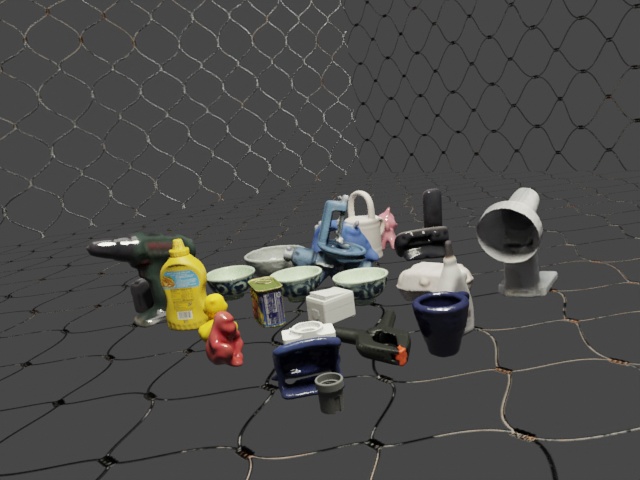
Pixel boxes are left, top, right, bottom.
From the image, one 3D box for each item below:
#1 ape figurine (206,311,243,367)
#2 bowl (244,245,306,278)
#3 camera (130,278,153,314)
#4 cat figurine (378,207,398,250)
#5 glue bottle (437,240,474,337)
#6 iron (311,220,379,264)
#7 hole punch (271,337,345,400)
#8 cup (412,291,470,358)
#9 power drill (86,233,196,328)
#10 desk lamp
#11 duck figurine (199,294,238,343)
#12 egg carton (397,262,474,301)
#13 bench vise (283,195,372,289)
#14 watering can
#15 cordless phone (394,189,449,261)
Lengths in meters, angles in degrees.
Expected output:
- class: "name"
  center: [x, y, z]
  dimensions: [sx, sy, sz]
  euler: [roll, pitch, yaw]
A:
- class: "ape figurine"
  center: [-0.167, 0.171, 1.010]
  dimensions: [0.076, 0.092, 0.078]
  euler: [0, 14, 29]
- class: "bowl"
  center: [-0.114, 0.067, 1.515]
  dimensions: [0.167, 0.075, 0.167]
  euler: [-6, 12, 2]
- class: "camera"
  center: [-0.361, 0.110, 1.385]
  dimensions: [0.136, 0.101, 0.143]
  euler: [-1, 13, 25]
- class: "cat figurine"
  center: [0.201, -0.037, 1.729]
  dimensions: [0.067, 0.118, 0.128]
  euler: [-5, 12, 7]
- class: "glue bottle"
  center: [0.230, 0.085, 0.998]
  dimensions: [0.078, 0.173, 0.037]
  euler: [-15, 15, -34]
- class: "iron"
  center: [0.038, 0.008, 1.548]
  dimensions: [0.119, 0.141, 0.257]
  euler: [-15, 15, -34]
- class: "hole punch"
  center: [-0.023, 0.182, 0.880]
  dimensions: [0.109, 0.091, 0.101]
  euler: [-9, 12, -9]
- class: "cup"
  center: [0.210, 0.138, 0.948]
  dimensions: [0.118, 0.095, 0.091]
  euler: [-17, 15, -39]
- class: "power drill"
  center: [-0.381, 0.081, 1.272]
  dimensions: [0.230, 0.208, 0.075]
  euler: [-15, 14, -33]
- class: "desk lamp"
  center: [0.406, 0.008, 1.167]
  dimensions: [0.117, 0.214, 0.204]
  euler: [1, 14, 33]
- class: "duck figurine"
  center: [-0.207, 0.151, 1.138]
  dimensions: [0.077, 0.086, 0.104]
  euler: [-8, 12, -6]
- class: "egg carton"
  center: [0.242, 0.092, 1.214]
  dimensions: [0.149, 0.069, 0.107]
  euler: [2, 15, 36]
- class: "bench vise"
  center: [0.015, 0.007, 1.373]
  dimensions: [0.207, 0.220, 0.121]
  euler: [-9, 12, -10]
- class: "watering can"
  center: [0.115, -0.040, 1.605]
  dimensions: [0.100, 0.194, 0.173]
  euler: [0, 14, 30]
- class: "cordless phone"
  center: [0.272, -0.043, 1.553]
  dimensions: [0.148, 0.185, 0.094]
  euler: [-9, 12, -10]
